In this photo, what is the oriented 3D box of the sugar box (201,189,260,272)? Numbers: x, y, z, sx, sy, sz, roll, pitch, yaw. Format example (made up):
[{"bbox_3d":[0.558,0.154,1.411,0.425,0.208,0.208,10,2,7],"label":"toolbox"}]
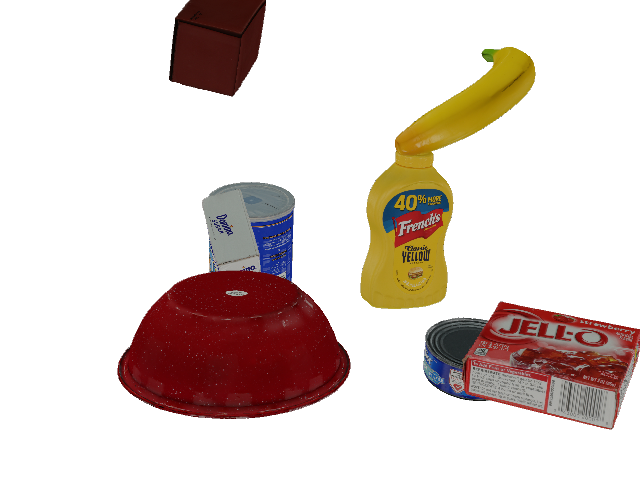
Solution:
[{"bbox_3d":[-0.078,0.045,1.044,0.048,0.093,0.176,-15,-43,-5],"label":"sugar box"}]

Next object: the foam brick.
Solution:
[{"bbox_3d":[-0.078,-0.153,0.810,0.053,0.051,0.078,14,34,5],"label":"foam brick"}]

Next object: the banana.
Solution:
[{"bbox_3d":[0.133,-0.119,0.891,0.070,0.037,0.197,-14,20,40],"label":"banana"}]

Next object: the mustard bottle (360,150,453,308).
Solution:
[{"bbox_3d":[0.097,-0.023,1.164,0.096,0.192,0.058,-3,19,-19],"label":"mustard bottle"}]

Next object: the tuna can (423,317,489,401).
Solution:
[{"bbox_3d":[0.132,0.103,0.927,0.086,0.034,0.086,3,26,-1],"label":"tuna can"}]

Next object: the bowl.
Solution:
[{"bbox_3d":[-0.059,0.061,0.733,0.162,0.055,0.162,1,18,0],"label":"bowl"}]

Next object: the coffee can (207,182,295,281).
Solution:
[{"bbox_3d":[-0.083,0.014,1.279,0.103,0.140,0.103,2,26,-1],"label":"coffee can"}]

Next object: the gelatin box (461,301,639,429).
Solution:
[{"bbox_3d":[0.136,0.070,0.626,0.089,0.030,0.073,12,27,22],"label":"gelatin box"}]
